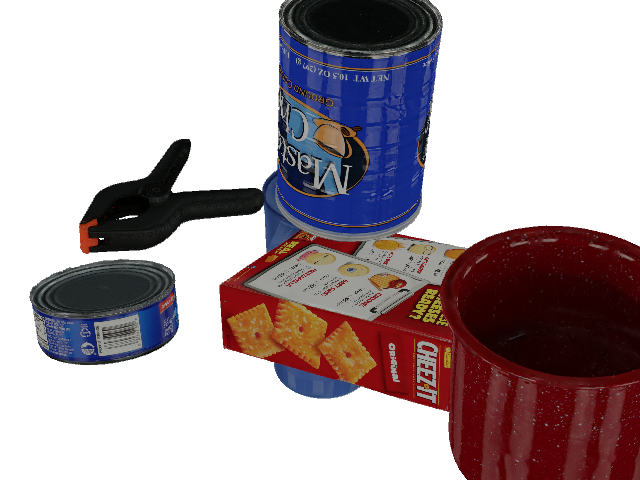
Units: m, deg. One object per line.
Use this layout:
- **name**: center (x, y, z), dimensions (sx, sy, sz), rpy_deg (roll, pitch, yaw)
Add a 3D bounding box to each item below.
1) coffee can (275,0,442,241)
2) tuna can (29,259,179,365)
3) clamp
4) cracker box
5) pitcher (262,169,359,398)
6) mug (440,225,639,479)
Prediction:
- **coffee can**: center (0.022, -0.085, 0.704), dimensions (0.103, 0.140, 0.103), rpy_deg (2, 38, -1)
- **tuna can**: center (-0.128, 0.042, 0.638), dimensions (0.086, 0.034, 0.086), rpy_deg (-3, 20, 1)
- **clamp**: center (-0.150, -0.040, 0.972), dimensions (0.171, 0.039, 0.120), rpy_deg (-20, 40, -31)
- **cracker box**: center (0.048, 0.056, 0.902), dimensions (0.214, 0.072, 0.163), rpy_deg (13, 28, 28)
- **pitcher**: center (-0.001, 0.050, 1.118), dimensions (0.149, 0.243, 0.145), rpy_deg (-8, 35, -14)
- **mug**: center (0.104, 0.055, 0.414), dimensions (0.117, 0.081, 0.093), rpy_deg (8, 37, 14)
